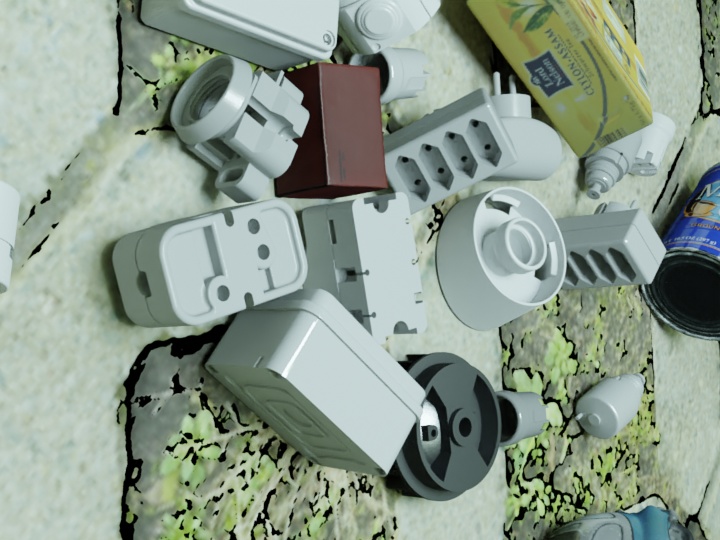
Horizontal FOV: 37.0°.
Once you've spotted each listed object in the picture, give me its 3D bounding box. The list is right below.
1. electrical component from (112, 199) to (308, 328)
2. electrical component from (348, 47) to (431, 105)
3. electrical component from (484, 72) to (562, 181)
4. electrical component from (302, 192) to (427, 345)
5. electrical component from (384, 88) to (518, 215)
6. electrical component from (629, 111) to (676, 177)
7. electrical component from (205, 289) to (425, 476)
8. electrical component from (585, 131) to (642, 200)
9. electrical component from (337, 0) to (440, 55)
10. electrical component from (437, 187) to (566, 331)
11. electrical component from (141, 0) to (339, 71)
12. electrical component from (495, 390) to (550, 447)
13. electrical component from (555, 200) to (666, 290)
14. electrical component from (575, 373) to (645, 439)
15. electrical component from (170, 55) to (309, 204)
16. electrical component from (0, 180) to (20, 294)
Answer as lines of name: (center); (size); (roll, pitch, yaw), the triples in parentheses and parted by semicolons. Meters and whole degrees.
electrical component: (-0.085, -0.004, 0.599); (0.095, 0.059, 0.053); (-20, 100, -43)
electrical component: (0.021, -0.132, 0.727); (0.046, 0.040, 0.040); (-14, 96, -48)
electrical component: (0.110, -0.108, 0.806); (0.077, 0.044, 0.079); (0, 86, -44)
electrical component: (0.000, 0.000, 0.683); (0.050, 0.056, 0.089); (-13, 95, -43)
electrical component: (0.058, -0.088, 0.741); (0.047, 0.083, 0.075); (59, 14, -23)
electrical component: (0.252, -0.110, 0.945); (0.040, 0.040, 0.046); (35, 70, -36)
electrical component: (-0.024, 0.066, 0.639); (0.113, 0.078, 0.057); (47, 60, -30)
electrical component: (0.208, -0.092, 0.900); (0.040, 0.040, 0.078); (47, 57, -30)
electrical component: (0.010, -0.182, 0.695); (0.051, 0.080, 0.080); (51, 55, -34)
electrical component: (0.102, -0.010, 0.792); (0.099, 0.064, 0.099); (12, 68, -32)
electrical component: (-0.067, -0.186, 0.636); (0.109, 0.056, 0.108); (12, 78, -42)
electrical component: (0.114, 0.108, 0.794); (0.046, 0.040, 0.040); (2, 85, -50)
electrical component: (0.199, -0.029, 0.856); (0.047, 0.083, 0.075); (52, 54, -27)
electrical component: (0.210, 0.107, 0.884); (0.078, 0.040, 0.040); (-30, 106, -41)
electrical component: (-0.071, -0.087, 0.623); (0.057, 0.058, 0.078); (38, 62, -38)
electrical component: (-0.190, -0.018, 0.506); (0.055, 0.055, 0.047); (20, 69, -41)
